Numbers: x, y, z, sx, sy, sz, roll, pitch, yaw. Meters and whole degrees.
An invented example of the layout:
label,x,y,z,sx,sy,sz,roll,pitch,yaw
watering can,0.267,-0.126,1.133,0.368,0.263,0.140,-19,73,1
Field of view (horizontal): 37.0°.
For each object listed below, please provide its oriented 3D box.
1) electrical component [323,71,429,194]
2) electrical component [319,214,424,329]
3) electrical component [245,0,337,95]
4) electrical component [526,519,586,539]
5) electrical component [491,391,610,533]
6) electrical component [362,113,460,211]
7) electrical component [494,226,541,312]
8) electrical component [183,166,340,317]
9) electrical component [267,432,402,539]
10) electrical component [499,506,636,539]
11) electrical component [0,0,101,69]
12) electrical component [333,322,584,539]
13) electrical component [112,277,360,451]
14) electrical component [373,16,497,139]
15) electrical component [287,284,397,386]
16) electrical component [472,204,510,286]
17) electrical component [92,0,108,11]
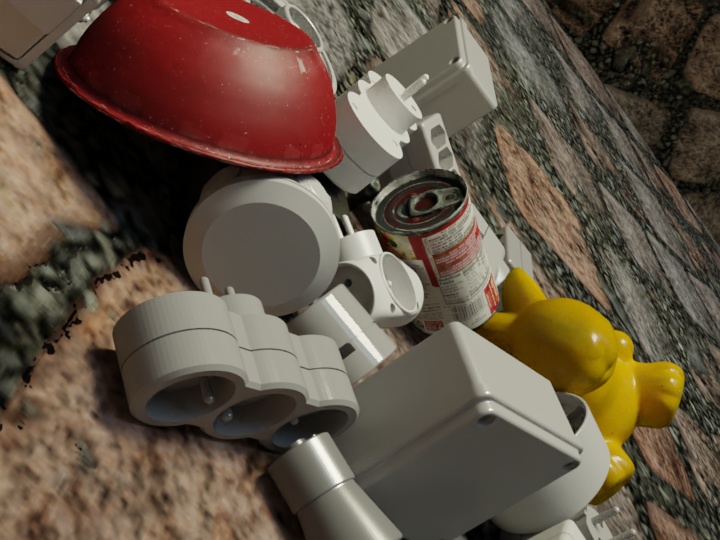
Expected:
label,x,y,z,sx,sy,sz,roll,pitch,yaw
electrical component,0.015,-0.103,0.703,0.052,0.074,0.138,50,19,-9
electrical component,0.000,0.000,0.687,0.077,0.044,0.079,0,66,-64
electrical component,-0.061,-0.153,0.756,0.108,0.060,0.108,45,24,-27
electrical component,0.123,0.207,0.641,0.096,0.062,0.061,56,22,0
electrical component,0.107,0.118,0.688,0.064,0.099,0.099,54,21,-22
electrical component,0.032,-0.064,0.805,0.047,0.076,0.083,-42,114,-64
electrical component,0.134,0.014,0.952,0.076,0.047,0.065,48,23,-20
electrical component,-0.051,-0.020,0.568,0.080,0.080,0.051,47,18,-23
electrical component,-0.015,0.111,0.514,0.065,0.044,0.044,57,21,14
electrical component,0.140,0.178,0.696,0.065,0.077,0.047,53,22,-9
electrical component,-0.168,-0.144,0.517,0.096,0.062,0.061,38,29,-39
electrical component,0.045,0.092,0.575,0.109,0.109,0.056,32,29,-46
electrical component,-0.059,0.036,0.508,0.138,0.052,0.073,25,37,-52
electrical component,0.060,-0.158,0.953,0.056,0.109,0.108,48,23,-27
electrical component,-0.016,0.040,0.593,0.047,0.055,0.055,53,22,1
electrical component,0.080,-0.007,0.858,0.059,0.054,0.095,54,22,-6
electrical component,-0.150,-0.179,0.613,0.045,0.055,0.045,45,24,-27
